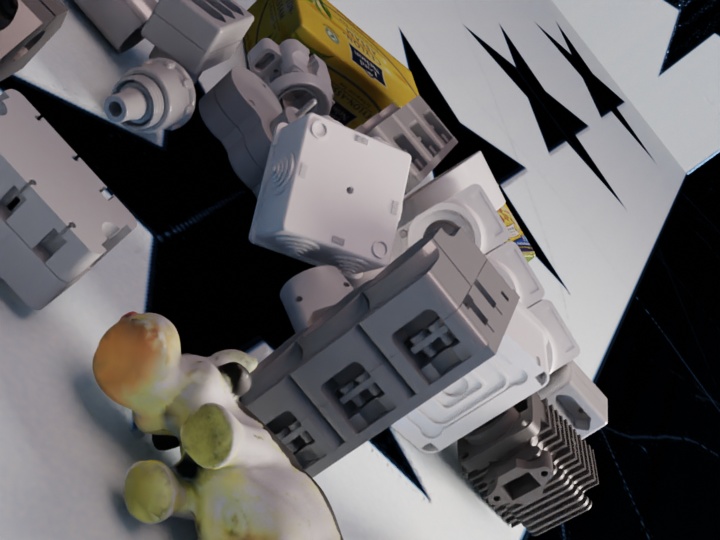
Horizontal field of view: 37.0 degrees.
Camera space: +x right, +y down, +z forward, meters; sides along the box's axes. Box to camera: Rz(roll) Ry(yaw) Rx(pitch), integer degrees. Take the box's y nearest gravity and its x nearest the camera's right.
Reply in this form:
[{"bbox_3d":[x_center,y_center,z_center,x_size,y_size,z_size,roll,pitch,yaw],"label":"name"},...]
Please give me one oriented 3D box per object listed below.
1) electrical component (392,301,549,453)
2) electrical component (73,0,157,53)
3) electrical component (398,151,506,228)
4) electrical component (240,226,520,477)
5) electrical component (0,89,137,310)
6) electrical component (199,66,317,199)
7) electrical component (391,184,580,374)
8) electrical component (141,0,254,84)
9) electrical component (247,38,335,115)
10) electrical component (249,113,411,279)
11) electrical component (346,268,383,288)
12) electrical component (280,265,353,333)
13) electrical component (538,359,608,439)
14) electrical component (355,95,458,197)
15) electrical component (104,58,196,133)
[{"bbox_3d":[0.063,0.060,0.726,0.078,0.113,0.057,42,28,-22],"label":"electrical component"},{"bbox_3d":[-0.177,-0.195,0.741,0.081,0.043,0.043,49,24,-6],"label":"electrical component"},{"bbox_3d":[0.071,-0.046,0.903,0.060,0.108,0.108,57,24,-3],"label":"electrical component"},{"bbox_3d":[0.005,0.046,0.596,0.061,0.150,0.089,51,24,-4],"label":"electrical component"},{"bbox_3d":[-0.164,-0.032,0.519,0.089,0.056,0.050,48,24,-7],"label":"electrical component"},{"bbox_3d":[-0.053,-0.093,0.782,0.138,0.074,0.052,57,24,12],"label":"electrical component"},{"bbox_3d":[0.088,0.021,0.815,0.150,0.089,0.061,59,-1,1],"label":"electrical component"},{"bbox_3d":[-0.121,-0.154,0.745,0.047,0.076,0.065,37,25,-1],"label":"electrical component"},{"bbox_3d":[-0.054,-0.146,0.877,0.078,0.058,0.057,34,27,-36],"label":"electrical component"},{"bbox_3d":[-0.018,-0.050,0.728,0.100,0.048,0.099,20,73,-27],"label":"electrical component"},{"bbox_3d":[0.000,0.000,0.784,0.043,0.043,0.062,5,50,-59],"label":"electrical component"},{"bbox_3d":[-0.002,0.035,0.700,0.079,0.043,0.077,-17,62,-18],"label":"electrical component"},{"bbox_3d":[0.148,0.106,0.848,0.047,0.083,0.075,47,25,-10],"label":"electrical component"},{"bbox_3d":[0.014,-0.086,0.871,0.061,0.089,0.150,50,24,-4],"label":"electrical component"},{"bbox_3d":[-0.139,-0.109,0.689,0.048,0.048,0.062,52,30,0],"label":"electrical component"}]
